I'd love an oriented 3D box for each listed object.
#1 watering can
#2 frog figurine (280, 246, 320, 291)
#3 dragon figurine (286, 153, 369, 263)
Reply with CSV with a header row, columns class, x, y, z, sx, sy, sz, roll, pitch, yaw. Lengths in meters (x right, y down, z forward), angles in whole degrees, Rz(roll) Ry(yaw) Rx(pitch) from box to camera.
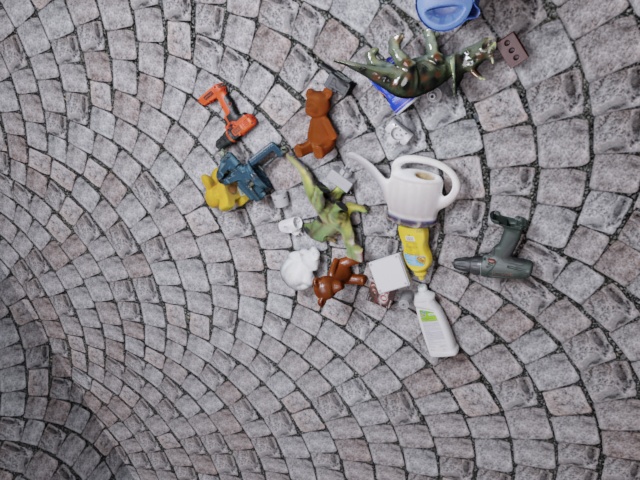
class,x,y,z,sx,sy,sz,roll,pitch,yaw
watering can,0.245,-0.154,1.560,0.348,0.106,0.220,12,117,18
frog figurine,-0.059,0.099,1.797,0.157,0.123,0.138,-35,76,43
dragon figurine,0.005,-0.086,1.707,0.413,0.124,0.237,42,131,13
